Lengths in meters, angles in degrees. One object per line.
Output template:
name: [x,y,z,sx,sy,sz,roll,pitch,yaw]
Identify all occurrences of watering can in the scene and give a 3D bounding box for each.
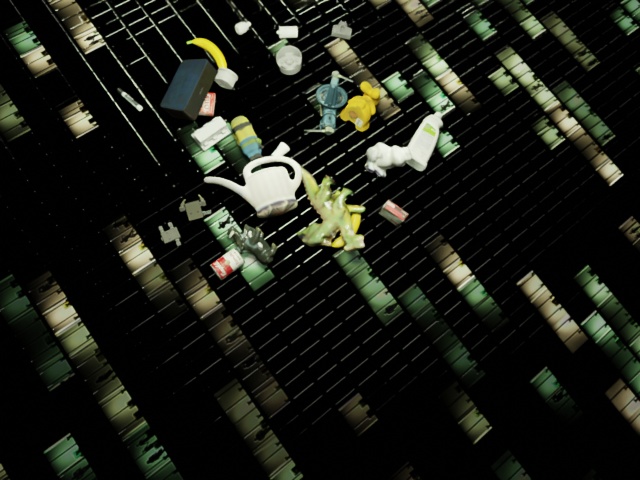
watering can: [-0.220,-0.179,1.842,0.349,0.227,0.102,-17,-13,-13]

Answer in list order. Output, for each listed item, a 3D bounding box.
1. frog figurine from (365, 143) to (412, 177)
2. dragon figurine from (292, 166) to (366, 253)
frog figurine: [0.256,-0.315,1.913,0.157,0.136,0.126,-34,36,31]
dragon figurine: [0.006,-0.093,1.852,0.244,0.414,0.120,-56,-23,-9]
